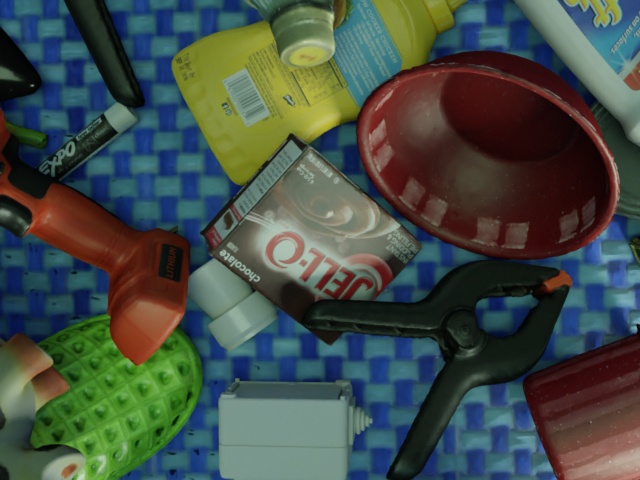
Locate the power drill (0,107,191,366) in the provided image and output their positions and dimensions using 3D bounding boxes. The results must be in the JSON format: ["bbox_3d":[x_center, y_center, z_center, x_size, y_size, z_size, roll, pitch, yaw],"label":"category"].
[{"bbox_3d":[-0.167,-0.004,0.633,0.187,0.184,0.057,37,110,-20],"label":"power drill"}]

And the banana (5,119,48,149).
[{"bbox_3d":[-0.277,-0.025,0.719,0.198,0.037,0.069,-43,87,6],"label":"banana"}]

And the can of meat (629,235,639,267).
[{"bbox_3d":[0.240,0.005,0.640,0.084,0.102,0.057,-29,90,8],"label":"can of meat"}]

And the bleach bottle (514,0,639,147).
[{"bbox_3d":[0.182,-0.143,0.633,0.102,0.068,0.251,-37,78,7],"label":"bleach bottle"}]

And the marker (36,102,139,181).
[{"bbox_3d":[-0.174,-0.051,0.717,0.121,0.020,0.020,-37,89,6],"label":"marker"}]

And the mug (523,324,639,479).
[{"bbox_3d":[0.181,0.118,0.665,0.081,0.093,0.117,-22,127,11],"label":"mug"}]

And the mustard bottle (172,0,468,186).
[{"bbox_3d":[0.009,-0.118,0.677,0.192,0.058,0.096,-28,91,6],"label":"mustard bottle"}]

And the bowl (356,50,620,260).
[{"bbox_3d":[0.106,-0.060,0.645,0.162,0.162,0.055,26,56,4],"label":"bowl"}]

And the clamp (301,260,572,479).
[{"bbox_3d":[0.076,0.056,0.667,0.171,0.039,0.120,-34,85,-20],"label":"clamp"}]

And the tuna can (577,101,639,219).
[{"bbox_3d":[0.203,-0.056,0.674,0.086,0.033,0.086,0,93,6],"label":"tuna can"}]

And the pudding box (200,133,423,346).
[{"bbox_3d":[-0.004,0.001,0.671,0.113,0.039,0.090,39,96,-27],"label":"pudding box"}]

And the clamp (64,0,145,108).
[{"bbox_3d":[-0.155,-0.209,0.699,0.210,0.036,0.164,37,91,5],"label":"clamp"}]
